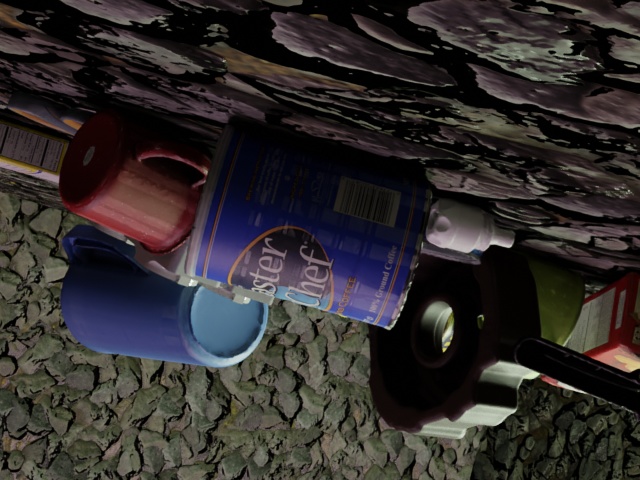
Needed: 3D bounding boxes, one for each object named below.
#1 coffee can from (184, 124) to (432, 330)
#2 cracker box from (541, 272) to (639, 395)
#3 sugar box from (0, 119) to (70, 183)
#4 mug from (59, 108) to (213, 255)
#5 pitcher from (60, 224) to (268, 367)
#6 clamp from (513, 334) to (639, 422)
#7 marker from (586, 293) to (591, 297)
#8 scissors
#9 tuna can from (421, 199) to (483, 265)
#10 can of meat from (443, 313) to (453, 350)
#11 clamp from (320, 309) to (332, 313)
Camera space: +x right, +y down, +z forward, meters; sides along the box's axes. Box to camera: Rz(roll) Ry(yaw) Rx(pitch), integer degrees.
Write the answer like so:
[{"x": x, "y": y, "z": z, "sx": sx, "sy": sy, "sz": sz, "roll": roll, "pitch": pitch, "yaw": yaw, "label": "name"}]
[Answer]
[{"x": -0.008, "y": -0.008, "z": 0.703, "sx": 0.140, "sy": 0.103, "sz": 0.103, "roll": 15, "pitch": 176, "yaw": -2, "label": "coffee can"}, {"x": 0.308, "y": 0.102, "z": 0.949, "sx": 0.164, "sy": 0.072, "sz": 0.214, "roll": 15, "pitch": 164, "yaw": -2, "label": "cracker box"}, {"x": -0.308, "y": -0.093, "z": 1.058, "sx": 0.176, "sy": 0.048, "sz": 0.093, "roll": 14, "pitch": 177, "yaw": -31, "label": "sugar box"}, {"x": -0.129, "y": -0.047, "z": 0.778, "sx": 0.117, "sy": 0.093, "sz": 0.081, "roll": -11, "pitch": 152, "yaw": 44, "label": "mug"}, {"x": -0.171, "y": 0.061, "z": 1.130, "sx": 0.148, "sy": 0.145, "sz": 0.243, "roll": 4, "pitch": 179, "yaw": -39, "label": "pitcher"}, {"x": 0.260, "y": 0.130, "z": 0.793, "sx": 0.209, "sy": 0.036, "sz": 0.165, "roll": 16, "pitch": -165, "yaw": -40, "label": "clamp"}, {"x": 0.251, "y": 0.059, "z": 1.168, "sx": 0.121, "sy": 0.020, "sz": 0.020, "roll": 11, "pitch": 174, "yaw": 42, "label": "marker"}, {"x": -0.166, "y": -0.082, "z": 0.887, "sx": 0.096, "sy": 0.016, "sz": 0.201, "roll": 13, "pitch": 175, "yaw": 38, "label": "scissors"}, {"x": 0.085, "y": -0.009, "z": 0.813, "sx": 0.086, "sy": 0.034, "sz": 0.086, "roll": 16, "pitch": 175, "yaw": 1, "label": "tuna can"}, {"x": 0.148, "y": 0.093, "z": 1.047, "sx": 0.084, "sy": 0.057, "sz": 0.102, "roll": 14, "pitch": 146, "yaw": -10, "label": "can of meat"}, {"x": -0.006, "y": 0.001, "z": 0.906, "sx": 0.120, "sy": 0.039, "sz": 0.172, "roll": 25, "pitch": 145, "yaw": -12, "label": "clamp"}]
